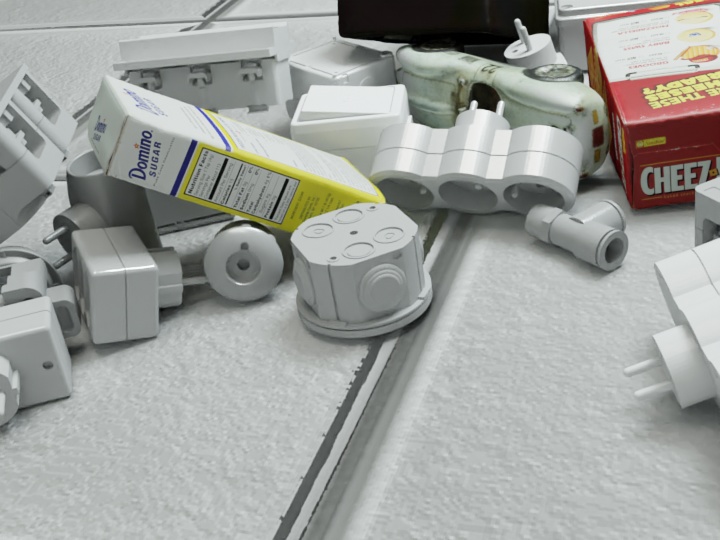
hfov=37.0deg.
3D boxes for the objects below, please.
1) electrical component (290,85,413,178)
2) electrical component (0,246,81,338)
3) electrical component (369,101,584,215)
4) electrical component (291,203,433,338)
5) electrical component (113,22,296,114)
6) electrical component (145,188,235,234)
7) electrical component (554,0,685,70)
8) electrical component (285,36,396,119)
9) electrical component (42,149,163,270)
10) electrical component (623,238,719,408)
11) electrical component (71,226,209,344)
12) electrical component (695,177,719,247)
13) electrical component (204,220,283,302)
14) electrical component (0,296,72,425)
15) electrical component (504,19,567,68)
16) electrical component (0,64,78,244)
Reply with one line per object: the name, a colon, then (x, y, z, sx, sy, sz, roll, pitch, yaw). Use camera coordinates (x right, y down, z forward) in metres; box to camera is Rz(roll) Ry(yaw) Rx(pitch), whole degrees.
electrical component: (0.002, -0.102, 0.790, 0.096, 0.061, 0.061, -4, 30, 9)
electrical component: (-0.208, 0.021, 0.641, 0.078, 0.058, 0.057, -13, 33, -7)
electrical component: (0.078, -0.081, 0.710, 0.138, 0.052, 0.073, 4, 65, 22)
electrical component: (0.000, 0.000, 0.624, 0.080, 0.051, 0.080, -7, 30, 4)
electrical component: (-0.116, -0.152, 0.828, 0.121, 0.063, 0.078, -3, 16, 12)
electrical component: (-0.143, -0.066, 0.769, 0.096, 0.061, 0.061, -13, 30, -6)
electrical component: (0.225, -0.219, 0.934, 0.109, 0.056, 0.108, -3, 30, 11)
electrical component: (-0.020, -0.147, 0.875, 0.062, 0.061, 0.096, -27, 34, -29)
electrical component: (-0.171, -0.029, 0.698, 0.043, 0.077, 0.079, 16, 42, 37)
electrical component: (0.161, 0.042, 0.505, 0.074, 0.052, 0.138, -22, 29, 9)
electrical component: (-0.131, 0.006, 0.658, 0.077, 0.047, 0.065, -7, 27, -23)
electrical component: (0.240, -0.035, 0.611, 0.089, 0.055, 0.050, -20, 31, -18)
electrical component: (-0.072, -0.011, 0.674, 0.048, 0.048, 0.062, -10, 19, -1)
electrical component: (-0.203, 0.060, 0.581, 0.083, 0.047, 0.075, -14, 29, -8)
electrical component: (0.135, -0.154, 0.825, 0.044, 0.079, 0.077, -23, 29, 7)
electrical component: (-0.273, -0.039, 0.694, 0.186, 0.060, 0.105, -34, 26, 14)
